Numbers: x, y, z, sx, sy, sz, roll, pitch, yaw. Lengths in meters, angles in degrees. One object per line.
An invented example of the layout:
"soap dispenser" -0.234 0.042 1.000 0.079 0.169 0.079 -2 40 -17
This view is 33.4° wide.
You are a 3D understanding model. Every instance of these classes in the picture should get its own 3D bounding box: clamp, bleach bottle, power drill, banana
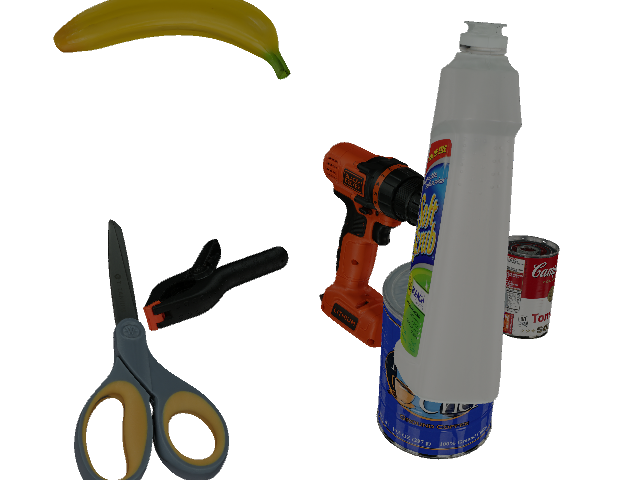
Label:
"clamp" -0.116 0.044 1.152 0.120 0.039 0.171 -5 26 35
"bleach bottle" 0.098 -0.022 0.729 0.068 0.251 0.102 3 13 -6
"power drill" 0.062 0.009 1.077 0.057 0.188 0.185 -8 25 -31
"banana" -0.121 -0.180 0.895 0.198 0.069 0.037 6 -34 -1

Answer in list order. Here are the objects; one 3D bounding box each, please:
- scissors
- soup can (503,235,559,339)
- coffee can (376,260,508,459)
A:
"scissors" -0.098 0.068 0.648 0.096 0.201 0.016 13 -45 -11
"soup can" 0.231 0.053 1.214 0.068 0.102 0.068 3 19 -1
"coffee can" 0.101 0.100 0.911 0.103 0.140 0.103 0 33 0
